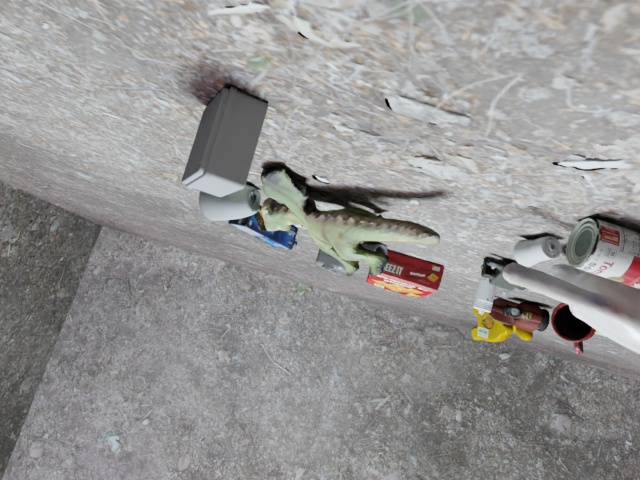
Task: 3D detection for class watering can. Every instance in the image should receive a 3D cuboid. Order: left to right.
[{"bbox_3d":[0.422,0.095,0.737,0.347,0.103,0.227,5,21,-41],"label":"watering can"}]

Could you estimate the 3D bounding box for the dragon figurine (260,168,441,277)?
[{"bbox_3d":[0.003,-0.044,0.871,0.241,0.124,0.407,29,-17,-18],"label":"dragon figurine"}]
